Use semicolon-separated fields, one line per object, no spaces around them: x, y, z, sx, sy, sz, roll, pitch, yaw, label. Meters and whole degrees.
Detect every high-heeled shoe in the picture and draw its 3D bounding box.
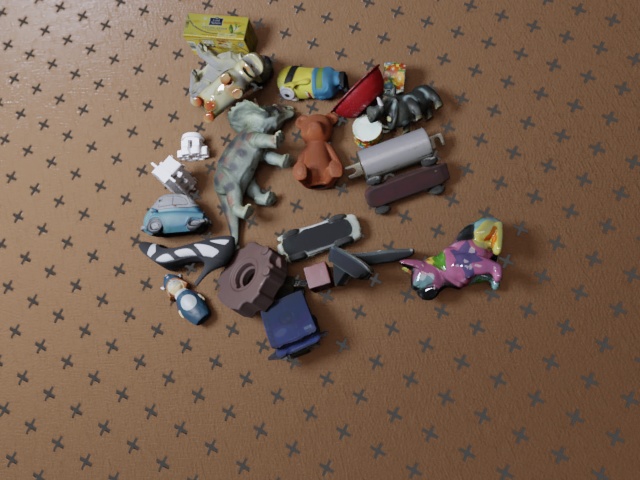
-0.320;0.012;1.280;0.249;0.086;0.145;27;77;26;high-heeled shoe

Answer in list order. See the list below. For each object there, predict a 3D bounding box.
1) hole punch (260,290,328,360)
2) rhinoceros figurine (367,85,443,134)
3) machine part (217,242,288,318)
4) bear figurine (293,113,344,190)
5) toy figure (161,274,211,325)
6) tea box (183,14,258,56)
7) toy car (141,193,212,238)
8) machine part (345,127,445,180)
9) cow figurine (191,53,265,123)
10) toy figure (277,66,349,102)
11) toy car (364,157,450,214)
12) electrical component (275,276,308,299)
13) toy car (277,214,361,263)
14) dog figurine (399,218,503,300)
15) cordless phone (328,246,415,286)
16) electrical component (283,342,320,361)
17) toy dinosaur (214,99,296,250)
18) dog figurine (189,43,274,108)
-0.064;0.184;1.177;0.142;0.116;0.092;-22;116;-1;hole punch
0.199;-0.315;1.270;0.190;0.073;0.112;-26;82;-22;rhinoceros figurine
-0.158;0.087;1.220;0.179;0.056;0.179;-23;50;30;machine part
-0.004;-0.224;1.281;0.120;0.132;0.195;-1;82;2;bear figurine
-0.321;0.133;1.273;0.154;0.057;0.064;45;47;17;toy figure
-0.259;-0.531;1.407;0.170;0.098;0.068;7;78;8;tea box
-0.348;-0.062;1.293;0.162;0.109;0.103;-7;85;3;toy car
0.176;-0.202;1.273;0.243;0.079;0.079;-20;74;4;machine part
-0.210;-0.376;1.299;0.195;0.127;0.085;-35;111;20;cow figurine
-0.018;-0.394;1.349;0.180;0.082;0.089;-2;57;15;toy figure
0.201;-0.129;1.254;0.202;0.053;0.089;-21;107;2;toy car
-0.080;0.121;1.237;0.102;0.078;0.045;5;53;4;electrical component
-0.003;-0.004;1.262;0.202;0.056;0.073;-18;80;5;toy car
0.288;0.040;1.184;0.219;0.108;0.191;2;77;11;dog figurine
0.118;0.044;1.183;0.184;0.146;0.088;-11;83;8;cordless phone
-0.047;0.246;1.200;0.094;0.063;0.021;-22;73;3;electrical component
-0.188;-0.174;1.305;0.192;0.131;0.404;28;88;30;toy dinosaur
-0.227;-0.406;1.380;0.191;0.121;0.172;15;113;-6;dog figurine
